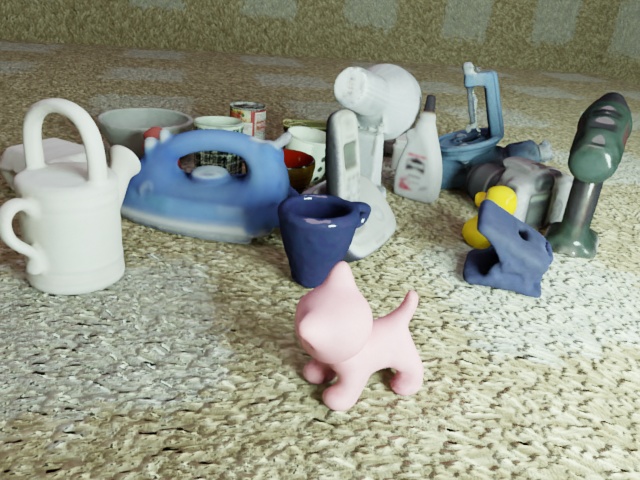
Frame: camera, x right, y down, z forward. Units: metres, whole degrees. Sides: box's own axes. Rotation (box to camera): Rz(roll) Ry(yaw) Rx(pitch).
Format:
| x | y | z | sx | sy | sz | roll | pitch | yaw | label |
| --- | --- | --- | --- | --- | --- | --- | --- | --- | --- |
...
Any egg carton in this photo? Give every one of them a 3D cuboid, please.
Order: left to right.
| x | y | z | sx | sy | sz | roll | pitch | yaw | label |
| --- | --- | --- | --- | --- | --- | --- | --- | --- | --- |
| -0.386 | -0.102 | 0.840 | 0.150 | 0.069 | 0.107 | 17 | 26 | 24 | egg carton |

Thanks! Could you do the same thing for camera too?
| x | y | z | sx | sy | sz | roll | pitch | yaw | label |
| --- | --- | --- | --- | --- | --- | --- | --- | --- | --- |
| 0.310 | -0.086 | 0.908 | 0.143 | 0.101 | 0.136 | -10 | 28 | -31 | camera |

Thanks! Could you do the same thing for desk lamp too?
| x | y | z | sx | sy | sz | roll | pitch | yaw | label |
| --- | --- | --- | --- | --- | --- | --- | --- | --- | --- |
| 0.071 | -0.168 | 0.904 | 0.117 | 0.214 | 0.204 | 16 | 26 | 24 | desk lamp |

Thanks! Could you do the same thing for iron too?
| x | y | z | sx | sy | sz | roll | pitch | yaw | label |
| --- | --- | --- | --- | --- | --- | --- | --- | --- | --- |
| -0.155 | -0.086 | 0.764 | 0.258 | 0.141 | 0.118 | 7 | 24 | 4 | iron |

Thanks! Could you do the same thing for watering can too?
| x | y | z | sx | sy | sz | roll | pitch | yaw | label |
| --- | --- | --- | --- | --- | --- | --- | --- | --- | --- |
| -0.261 | -0.053 | 0.604 | 0.101 | 0.194 | 0.173 | 5 | 24 | 0 | watering can |

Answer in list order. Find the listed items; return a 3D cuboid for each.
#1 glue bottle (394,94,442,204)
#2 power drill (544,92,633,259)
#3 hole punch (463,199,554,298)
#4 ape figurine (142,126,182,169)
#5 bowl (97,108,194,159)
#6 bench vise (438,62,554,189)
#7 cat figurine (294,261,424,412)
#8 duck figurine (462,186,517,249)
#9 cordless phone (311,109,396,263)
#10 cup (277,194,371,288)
| x | y | z | sx | sy | sz | roll | pitch | yaw | label |
| --- | --- | --- | --- | --- | --- | --- | --- | --- | --- |
| 0.167 | -0.150 | 0.933 | 0.078 | 0.173 | 0.037 | 18 | 27 | 28 | glue bottle |
| 0.375 | -0.090 | 0.799 | 0.075 | 0.208 | 0.230 | 16 | 26 | 23 | power drill |
| 0.233 | 0.006 | 0.699 | 0.101 | 0.091 | 0.109 | 11 | 25 | 14 | hole punch |
| -0.261 | -0.136 | 0.915 | 0.076 | 0.092 | 0.078 | 9 | 24 | 10 | ape figurine |
| -0.313 | -0.188 | 1.041 | 0.167 | 0.075 | 0.167 | 4 | 24 | -2 | bowl |
| 0.293 | -0.190 | 0.989 | 0.207 | 0.220 | 0.121 | 1 | 24 | -10 | bench vise |
| 0.029 | 0.074 | 0.473 | 0.128 | 0.118 | 0.067 | -8 | 27 | -27 | cat figurine |
| 0.248 | -0.030 | 0.789 | 0.078 | 0.086 | 0.104 | -9 | 28 | -28 | duck figurine |
| 0.046 | -0.077 | 0.730 | 0.094 | 0.185 | 0.148 | 16 | 26 | 22 | cordless phone |
| 0.006 | 0.002 | 0.656 | 0.118 | 0.095 | 0.091 | -12 | 29 | -33 | cup |
